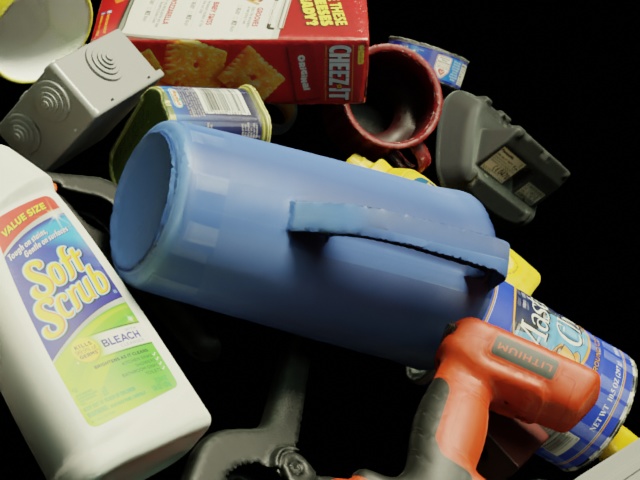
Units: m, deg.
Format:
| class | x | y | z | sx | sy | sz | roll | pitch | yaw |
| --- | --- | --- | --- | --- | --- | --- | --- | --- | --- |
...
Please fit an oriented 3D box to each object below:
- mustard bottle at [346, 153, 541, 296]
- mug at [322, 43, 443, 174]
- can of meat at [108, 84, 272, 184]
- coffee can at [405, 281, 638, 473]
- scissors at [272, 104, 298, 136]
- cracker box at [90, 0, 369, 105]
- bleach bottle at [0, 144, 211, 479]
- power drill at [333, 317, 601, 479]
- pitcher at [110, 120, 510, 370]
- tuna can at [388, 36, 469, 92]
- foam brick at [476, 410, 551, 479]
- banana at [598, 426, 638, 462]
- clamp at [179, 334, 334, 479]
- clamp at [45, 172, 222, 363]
| class | x | y | z | sx | sy | sz | roll | pitch | yaw |
| --- | --- | --- | --- | --- | --- | --- | --- | --- | --- |
| mustard bottle | 0.095 | -0.005 | 0.907 | 0.191 | 0.058 | 0.096 | 42 | 36 | 7 |
| mug | 0.058 | -0.108 | 0.948 | 0.093 | 0.082 | 0.117 | -38 | 94 | -18 |
| can of meat | -0.098 | -0.068 | 0.785 | 0.083 | 0.102 | 0.057 | -3 | 56 | -38 |
| coffee can | 0.151 | 0.096 | 0.806 | 0.140 | 0.103 | 0.102 | 31 | 38 | -8 |
| scissors | -0.018 | -0.139 | 0.994 | 0.201 | 0.016 | 0.096 | -10 | 59 | -44 |
| cracker box | -0.070 | -0.183 | 0.885 | 0.213 | 0.072 | 0.164 | 0 | 44 | -1 |
| bleach bottle | -0.171 | 0.032 | 0.636 | 0.102 | 0.068 | 0.251 | -20 | 67 | -45 |
| power drill | 0.106 | 0.146 | 0.639 | 0.184 | 0.057 | 0.187 | 25 | 50 | 12 |
| pitcher | -0.005 | 0.001 | 0.707 | 0.242 | 0.149 | 0.145 | 15 | 32 | -31 |
| tuna can | 0.106 | -0.178 | 1.083 | 0.086 | 0.034 | 0.086 | 17 | 5 | -2 |
| foam brick | 0.110 | 0.147 | 0.742 | 0.053 | 0.078 | 0.051 | 46 | 40 | 14 |
| banana | 0.288 | 0.179 | 0.863 | 0.197 | 0.070 | 0.037 | 8 | 9 | -25 |
| clamp | -0.014 | 0.156 | 0.669 | 0.164 | 0.036 | 0.209 | 46 | 36 | 10 |
| clamp | -0.126 | 0.013 | 0.730 | 0.171 | 0.039 | 0.120 | 23 | 34 | -21 |
